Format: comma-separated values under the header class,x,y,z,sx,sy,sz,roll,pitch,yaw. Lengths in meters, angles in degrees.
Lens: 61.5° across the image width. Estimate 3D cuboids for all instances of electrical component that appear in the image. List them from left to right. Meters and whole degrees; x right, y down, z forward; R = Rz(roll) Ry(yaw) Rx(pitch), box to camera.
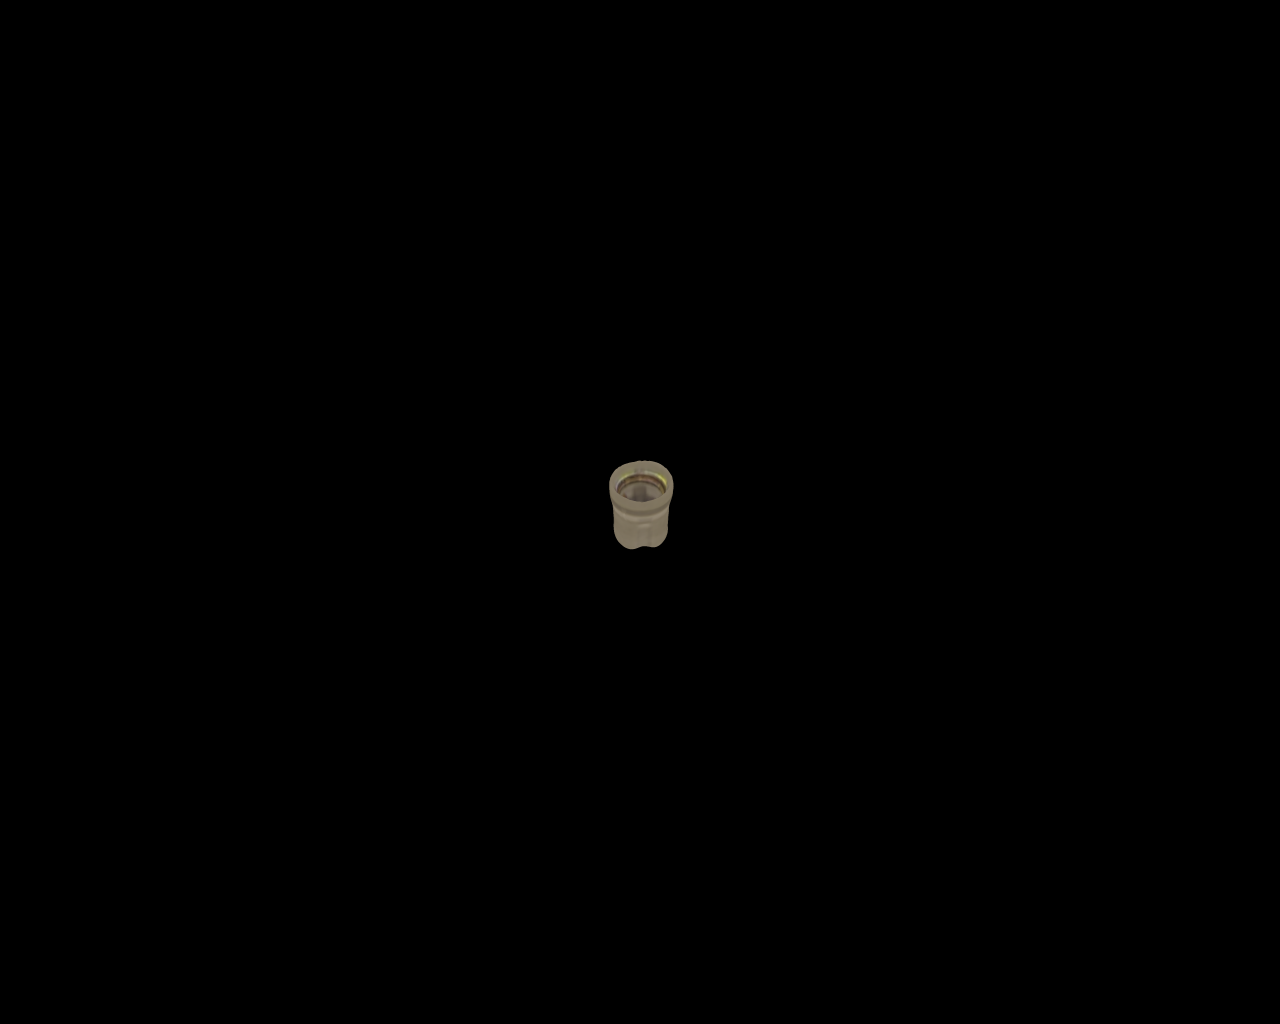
class,x,y,z,sx,sy,sz,roll,pitch,yaw
electrical component,0.001,-0.003,0.650,0.040,0.046,0.040,0,43,0
